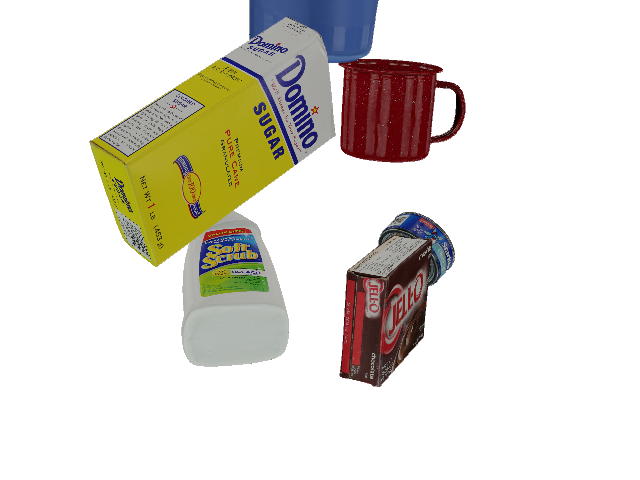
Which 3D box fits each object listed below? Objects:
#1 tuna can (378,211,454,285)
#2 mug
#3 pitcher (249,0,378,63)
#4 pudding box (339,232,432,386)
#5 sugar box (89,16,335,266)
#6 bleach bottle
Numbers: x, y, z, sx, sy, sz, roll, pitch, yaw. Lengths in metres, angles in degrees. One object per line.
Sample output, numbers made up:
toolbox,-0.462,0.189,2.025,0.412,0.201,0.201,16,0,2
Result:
tuna can,0.109,0.011,1.225,0.086,0.086,0.033,0,35,48
mug,0.072,-0.117,0.961,0.117,0.081,0.093,1,16,-6
pitcher,0.006,-0.274,0.889,0.145,0.243,0.149,7,19,8
pudding box,0.053,0.052,0.846,0.039,0.090,0.113,11,20,19
sugar box,-0.066,-0.069,0.726,0.176,0.093,0.048,-37,51,-25
bleach bottle,-0.099,0.031,1.079,0.102,0.068,0.251,-3,28,-12
